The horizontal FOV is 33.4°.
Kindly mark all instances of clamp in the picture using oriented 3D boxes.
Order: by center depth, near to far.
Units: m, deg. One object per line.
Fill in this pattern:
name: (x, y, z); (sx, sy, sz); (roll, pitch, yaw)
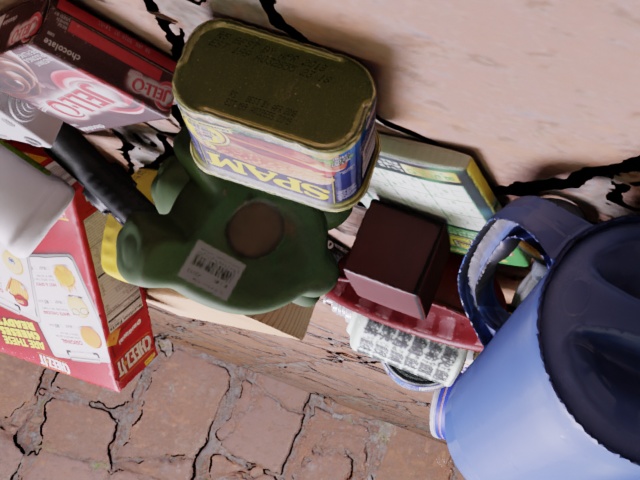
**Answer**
clamp: (-0.164, -0.046, 0.801); (0.171, 0.039, 0.120); (40, 175, 15)

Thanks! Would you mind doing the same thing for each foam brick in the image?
foam brick: (0.053, 0.014, 0.704); (0.051, 0.053, 0.078); (19, 168, 14)

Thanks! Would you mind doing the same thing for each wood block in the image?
wood block: (-0.096, 0.026, 0.995); (0.090, 0.090, 0.207); (28, 165, -36)

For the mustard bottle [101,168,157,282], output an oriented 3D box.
mustard bottle: (-0.084, 0.003, 0.846); (0.192, 0.096, 0.058); (12, 167, 34)

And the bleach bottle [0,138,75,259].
bleach bottle: (-0.304, -0.087, 0.799); (0.250, 0.068, 0.103); (38, 175, -13)

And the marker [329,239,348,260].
marker: (-0.006, 0.001, 0.900); (0.020, 0.020, 0.121); (10, 165, 41)

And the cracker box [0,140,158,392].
cracker box: (-0.245, 0.019, 0.983); (0.164, 0.072, 0.214); (13, 126, 29)

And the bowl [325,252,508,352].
bowl: (0.080, 0.036, 0.822); (0.162, 0.055, 0.162); (19, 168, 4)

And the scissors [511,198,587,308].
scissors: (0.164, 0.021, 0.681); (0.096, 0.016, 0.201); (12, 162, 18)

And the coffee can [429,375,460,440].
coffee can: (0.211, 0.201, 1.241); (0.140, 0.103, 0.102); (14, 167, 26)

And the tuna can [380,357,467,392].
tuna can: (0.098, 0.099, 1.011); (0.086, 0.086, 0.034); (18, 166, 9)

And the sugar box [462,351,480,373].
sugar box: (0.205, 0.135, 1.096); (0.176, 0.048, 0.093); (23, 168, -22)

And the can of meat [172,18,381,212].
can of meat: (-0.020, -0.063, 0.543); (0.102, 0.057, 0.084); (18, 165, 7)

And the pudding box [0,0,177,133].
pudding box: (-0.145, -0.100, 0.622); (0.089, 0.039, 0.114); (27, 166, -33)

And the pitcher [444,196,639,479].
pitcher: (0.147, 0.081, 0.630); (0.145, 0.149, 0.243); (6, 158, -7)
